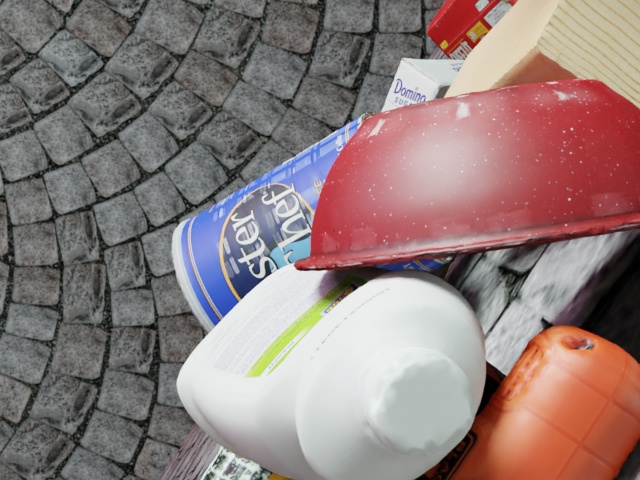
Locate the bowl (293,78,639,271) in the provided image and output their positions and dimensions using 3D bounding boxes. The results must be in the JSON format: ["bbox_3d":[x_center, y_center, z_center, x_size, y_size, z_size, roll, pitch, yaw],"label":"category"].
[{"bbox_3d":[0.066,-0.026,0.410,0.162,0.162,0.055,-160,61,-87],"label":"bowl"}]

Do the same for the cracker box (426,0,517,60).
[{"bbox_3d":[0.187,-0.217,0.763,0.213,0.072,0.164,-44,2,-8],"label":"cracker box"}]

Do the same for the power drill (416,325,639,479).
[{"bbox_3d":[0.039,0.110,0.412,0.184,0.057,0.188,-54,6,-2],"label":"power drill"}]

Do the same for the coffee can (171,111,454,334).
[{"bbox_3d":[-0.004,0.001,0.651,0.140,0.103,0.102,-30,13,19],"label":"coffee can"}]

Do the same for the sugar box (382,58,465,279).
[{"bbox_3d":[0.069,-0.037,0.734,0.093,0.048,0.176,-5,-55,-41],"label":"sugar box"}]

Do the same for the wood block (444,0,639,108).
[{"bbox_3d":[0.124,-0.071,0.535,0.090,0.090,0.206,-58,4,-15],"label":"wood block"}]

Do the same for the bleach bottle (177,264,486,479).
[{"bbox_3d":[0.001,0.056,0.419,0.102,0.068,0.251,-48,7,-8],"label":"bleach bottle"}]

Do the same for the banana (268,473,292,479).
[{"bbox_3d":[-0.003,0.134,0.560,0.197,0.037,0.070,-32,-38,-68],"label":"banana"}]
